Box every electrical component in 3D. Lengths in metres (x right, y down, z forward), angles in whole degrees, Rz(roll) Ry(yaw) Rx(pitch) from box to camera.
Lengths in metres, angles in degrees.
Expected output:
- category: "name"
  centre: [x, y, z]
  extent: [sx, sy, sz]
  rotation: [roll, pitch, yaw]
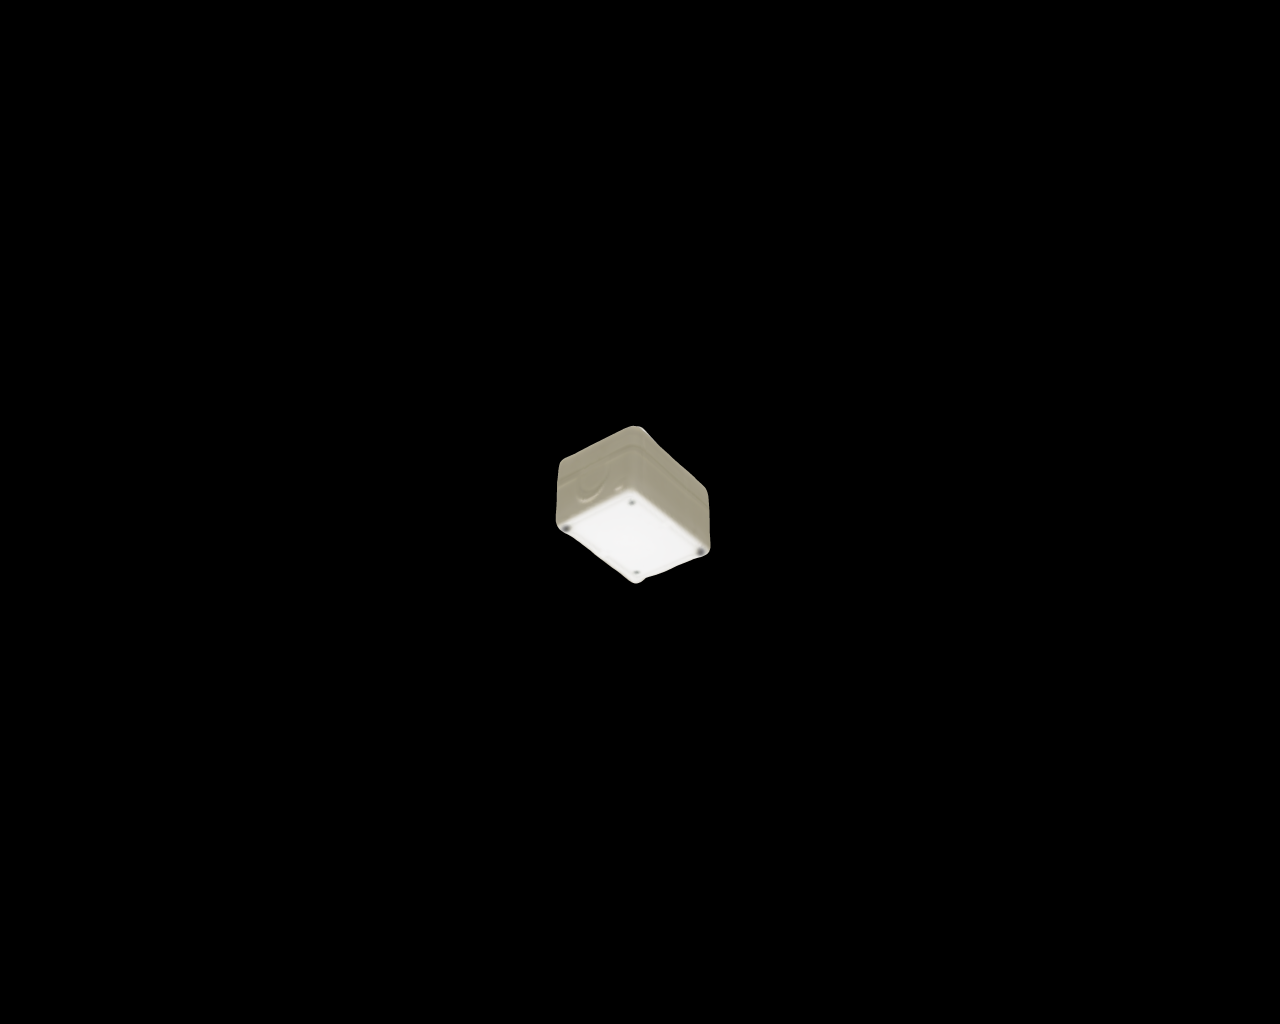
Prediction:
- category: "electrical component"
  centre: [0.001, -0.003, 0.650]
  extent: [0.061, 0.061, 0.096]
  rotation: [-25, -44, 28]
